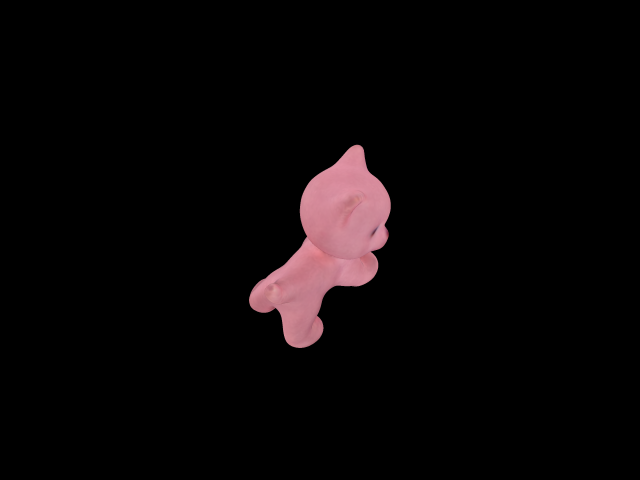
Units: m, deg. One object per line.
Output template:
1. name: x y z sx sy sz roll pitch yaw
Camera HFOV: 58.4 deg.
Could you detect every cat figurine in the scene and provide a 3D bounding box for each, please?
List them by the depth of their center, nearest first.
1. cat figurine: 0.004 0.001 0.400 0.067 0.118 0.128 37 71 15
